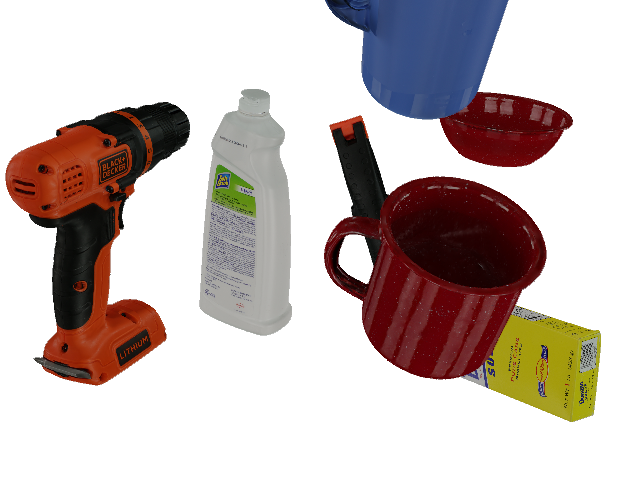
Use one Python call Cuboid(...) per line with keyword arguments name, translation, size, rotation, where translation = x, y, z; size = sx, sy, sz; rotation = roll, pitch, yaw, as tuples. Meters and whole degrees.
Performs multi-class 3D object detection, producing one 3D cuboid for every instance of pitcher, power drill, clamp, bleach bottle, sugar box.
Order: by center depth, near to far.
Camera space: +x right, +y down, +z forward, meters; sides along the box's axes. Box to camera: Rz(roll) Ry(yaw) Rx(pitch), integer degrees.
Cuboid(name="power drill", translation=(-0.155, -0.002, 0.795), size=(0.057, 0.188, 0.184), rotation=(11, 24, 26))
Cuboid(name="clamp", translation=(0.047, -0.012, 0.861), size=(0.039, 0.171, 0.120), rotation=(-22, 21, 2))
Cuboid(name="pitcher", translation=(0.087, -0.215, 0.870), size=(0.149, 0.144, 0.243), rotation=(27, -34, 15))
Cuboid(name="bleach bottle", translation=(-0.070, -0.031, 1.109), size=(0.103, 0.251, 0.068), rotation=(19, 28, 23))
Cuboid(name="sugar box", translation=(0.214, 0.121, 1.146), size=(0.048, 0.093, 0.177), rotation=(-8, 16, -41))

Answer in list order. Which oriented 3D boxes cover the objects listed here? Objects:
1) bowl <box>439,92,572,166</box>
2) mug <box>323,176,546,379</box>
Cuboid(name="bowl", translation=(0.208, -0.126, 1.242), size=(0.162, 0.055, 0.162), rotation=(4, 23, -2))
Cuboid(name="mug", translation=(0.058, 0.021, 0.604), size=(0.117, 0.082, 0.093), rotation=(15, 42, 0))
